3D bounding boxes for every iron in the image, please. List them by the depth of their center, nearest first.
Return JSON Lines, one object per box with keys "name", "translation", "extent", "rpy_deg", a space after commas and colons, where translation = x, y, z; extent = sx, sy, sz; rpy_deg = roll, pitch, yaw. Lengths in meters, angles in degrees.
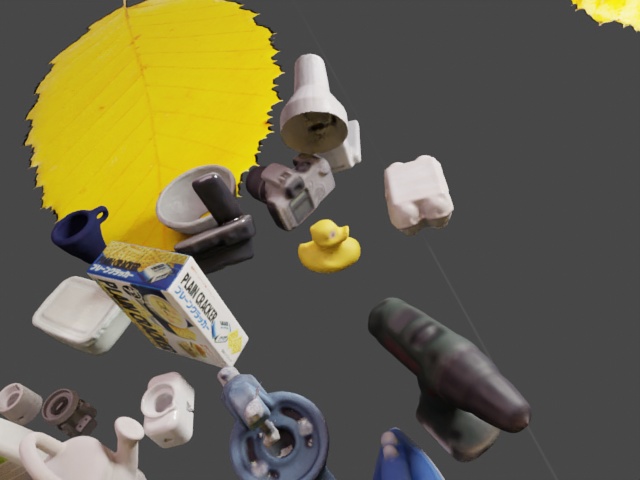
{"name": "iron", "translation": [0.094, 0.298, 0.615], "extent": [0.118, 0.142, 0.258], "rpy_deg": [-17, 46, 6]}

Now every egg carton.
{"name": "egg carton", "translation": [0.165, -0.079, 0.982], "extent": [0.107, 0.070, 0.150], "rpy_deg": [-14, 46, 9]}

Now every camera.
{"name": "camera", "translation": [-0.068, -0.111, 1.079], "extent": [0.136, 0.101, 0.143], "rpy_deg": [27, 63, 37]}

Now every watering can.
{"name": "watering can", "translation": [-0.306, 0.299, 0.733], "extent": [0.100, 0.194, 0.173], "rpy_deg": [17, 57, 33]}

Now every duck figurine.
{"name": "duck figurine", "translation": [0.009, 0.003, 0.956], "extent": [0.104, 0.086, 0.077], "rpy_deg": [-9, 47, 14]}

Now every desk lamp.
{"name": "desk lamp", "translation": [0.001, -0.224, 1.076], "extent": [0.117, 0.214, 0.203], "rpy_deg": [-11, 47, 12]}

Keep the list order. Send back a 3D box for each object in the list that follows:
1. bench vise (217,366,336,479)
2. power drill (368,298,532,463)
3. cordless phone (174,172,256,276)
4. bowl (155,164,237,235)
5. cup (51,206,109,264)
{"name": "bench vise", "translation": [-0.083, 0.223, 0.697], "extent": [0.206, 0.220, 0.122], "rpy_deg": [18, 58, 33]}
{"name": "power drill", "translation": [0.151, 0.170, 0.662], "extent": [0.076, 0.209, 0.228], "rpy_deg": [-38, 47, -14]}
{"name": "cordless phone", "translation": [-0.201, -0.036, 1.003], "extent": [0.147, 0.185, 0.094], "rpy_deg": [-25, 45, -1]}
{"name": "bowl", "translation": [-0.230, -0.066, 1.120], "extent": [0.167, 0.075, 0.167], "rpy_deg": [-11, 47, 12]}
{"name": "cup", "translation": [-0.457, -0.007, 1.140], "extent": [0.118, 0.095, 0.091], "rpy_deg": [-42, 48, -18]}
